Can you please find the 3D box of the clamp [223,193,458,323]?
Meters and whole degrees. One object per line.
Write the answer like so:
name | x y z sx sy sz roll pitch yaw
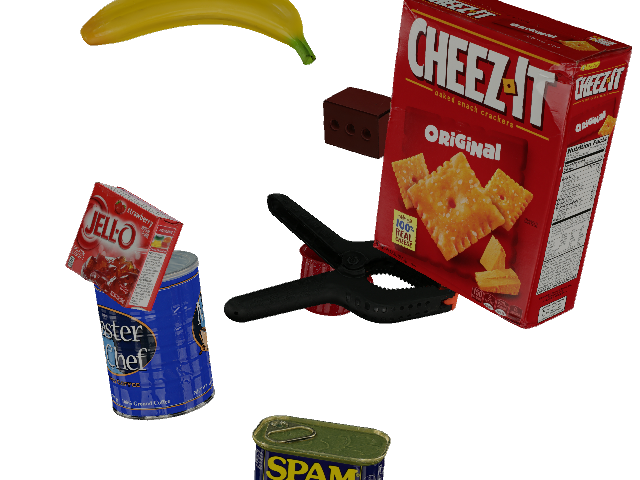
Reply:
clamp | 0.021 0.037 0.988 0.210 0.036 0.164 17 46 11

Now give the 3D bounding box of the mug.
mug | 0.023 0.058 1.500 0.117 0.081 0.093 18 23 26

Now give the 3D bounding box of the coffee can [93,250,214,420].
coffee can | -0.162 0.090 1.041 0.103 0.140 0.103 -5 14 1

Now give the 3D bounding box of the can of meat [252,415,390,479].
can of meat | -0.002 0.187 0.810 0.102 0.084 0.057 7 14 11

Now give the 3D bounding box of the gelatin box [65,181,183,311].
gelatin box | -0.152 0.003 0.819 0.089 0.073 0.030 28 10 41

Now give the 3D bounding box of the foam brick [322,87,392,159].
foam brick | 0.048 -0.131 1.183 0.078 0.053 0.051 20 38 34

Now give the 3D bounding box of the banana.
banana | -0.100 -0.190 0.902 0.198 0.069 0.037 4 -33 0

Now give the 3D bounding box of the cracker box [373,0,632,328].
cracker box | 0.126 -0.063 0.805 0.071 0.214 0.164 -20 37 -38
